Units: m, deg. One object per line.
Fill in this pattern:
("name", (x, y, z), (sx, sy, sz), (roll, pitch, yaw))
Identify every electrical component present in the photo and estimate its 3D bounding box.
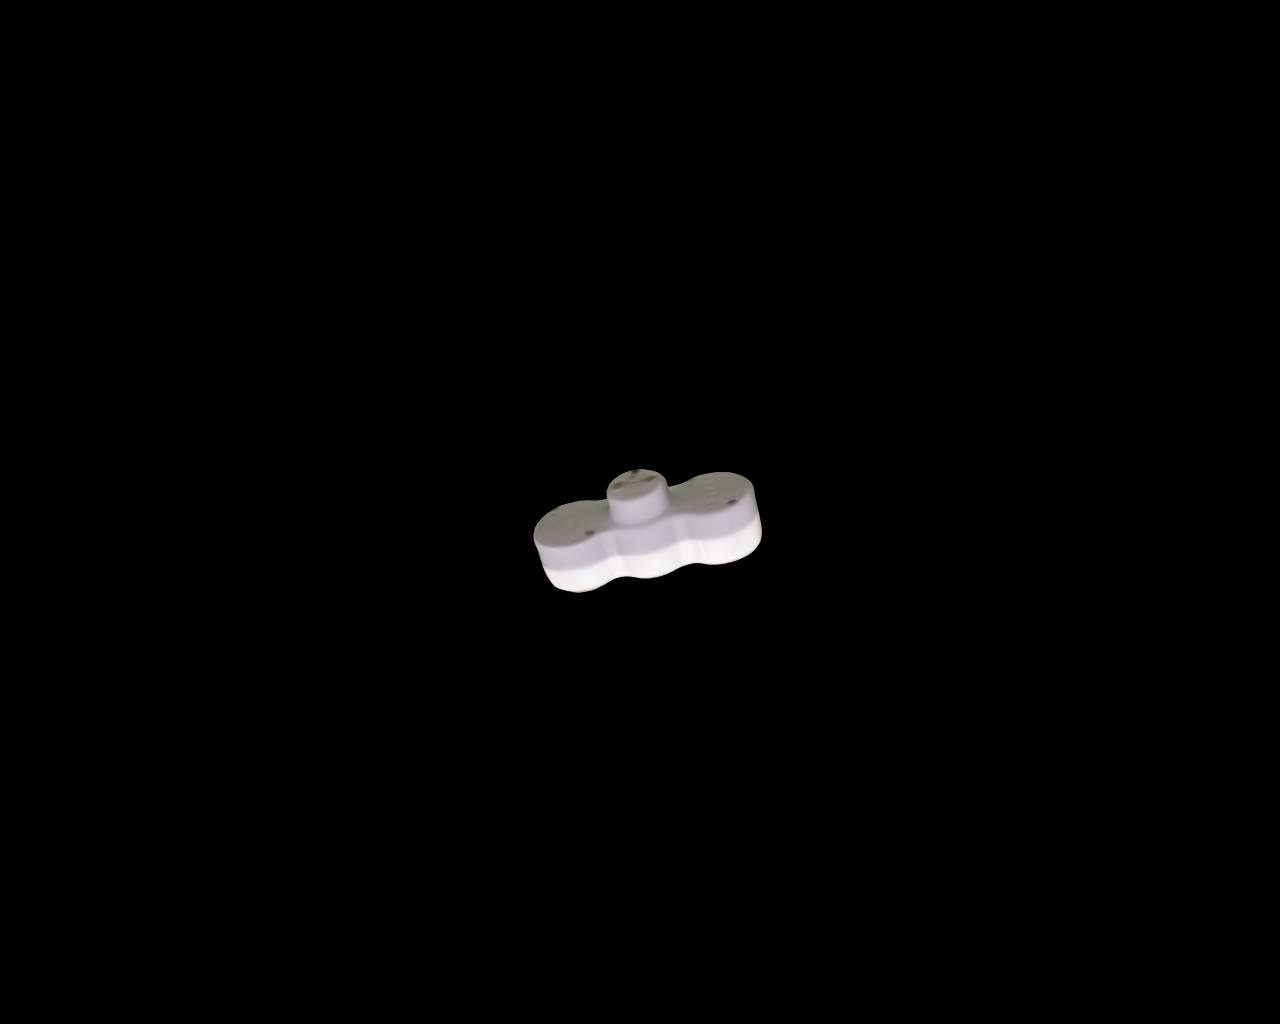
("electrical component", (0.001, -0.003, 0.650), (0.138, 0.073, 0.052), (-11, 30, 7))
